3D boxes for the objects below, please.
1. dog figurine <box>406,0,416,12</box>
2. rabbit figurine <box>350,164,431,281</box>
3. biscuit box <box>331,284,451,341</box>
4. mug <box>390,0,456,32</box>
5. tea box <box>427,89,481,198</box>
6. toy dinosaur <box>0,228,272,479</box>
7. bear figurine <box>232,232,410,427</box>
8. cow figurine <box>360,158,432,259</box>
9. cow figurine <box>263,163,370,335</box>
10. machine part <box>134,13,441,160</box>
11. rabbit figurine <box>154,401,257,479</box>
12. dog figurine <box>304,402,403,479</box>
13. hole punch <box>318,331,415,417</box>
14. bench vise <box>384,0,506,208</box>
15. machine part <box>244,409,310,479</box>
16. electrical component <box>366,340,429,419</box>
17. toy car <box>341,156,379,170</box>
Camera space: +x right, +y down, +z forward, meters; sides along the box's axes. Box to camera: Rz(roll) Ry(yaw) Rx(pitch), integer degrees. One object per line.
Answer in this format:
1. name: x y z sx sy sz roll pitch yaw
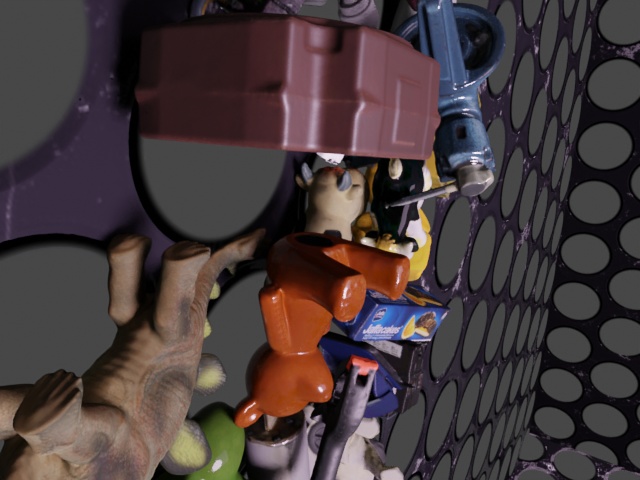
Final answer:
1. dog figurine: 0.083 -0.360 0.573 0.192 0.109 0.219 -73 165 -61
2. rabbit figurine: 0.103 -0.030 0.747 0.162 0.122 0.173 18 68 -62
3. biscuit box: 0.096 0.095 0.720 0.202 0.063 0.059 11 115 -50
4. mug: 0.139 -0.301 0.709 0.110 0.081 0.107 -88 -170 -53
5. tea box: 0.170 -0.157 0.814 0.068 0.098 0.169 42 64 -56
6. toy dinosaur: -0.166 0.153 0.383 0.471 0.105 0.198 -51 140 -37
7. bear figurine: -0.008 0.096 0.509 0.120 0.132 0.195 -8 111 -52
8. cow figurine: 0.088 -0.030 0.622 0.098 0.068 0.167 60 37 -64
9. cow figurine: -0.001 -0.002 0.618 0.195 0.086 0.127 -62 152 -20
10. machine part: -0.021 -0.113 0.422 0.201 0.202 0.087 -11 107 -56
11. rabbit figurine: -0.111 0.253 0.537 0.159 0.121 0.170 -21 101 -46
12. dog figurine: 0.028 0.295 0.791 0.172 0.121 0.190 64 -5 3
13. hole punch: 0.038 0.189 0.710 0.115 0.142 0.092 48 59 -38
14. bench vise: 0.121 -0.165 0.523 0.240 0.129 0.223 56 38 -58
15. machine part: -0.050 0.279 0.648 0.079 0.079 0.242 -35 129 -48
16. electrical component: 0.094 0.198 0.811 0.058 0.115 0.134 -3 108 -54
17. toy car: 0.079 -0.164 0.662 0.109 0.103 0.161 -15 112 -55
